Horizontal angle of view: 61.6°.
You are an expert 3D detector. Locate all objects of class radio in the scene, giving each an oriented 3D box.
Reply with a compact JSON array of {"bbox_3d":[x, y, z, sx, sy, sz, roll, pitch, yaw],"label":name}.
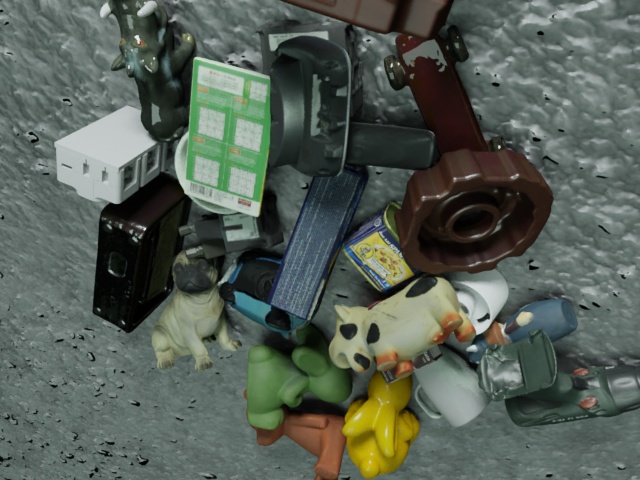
[{"bbox_3d":[-0.273,0.024,0.818,0.073,0.131,0.229,25,126,6],"label":"radio"}]

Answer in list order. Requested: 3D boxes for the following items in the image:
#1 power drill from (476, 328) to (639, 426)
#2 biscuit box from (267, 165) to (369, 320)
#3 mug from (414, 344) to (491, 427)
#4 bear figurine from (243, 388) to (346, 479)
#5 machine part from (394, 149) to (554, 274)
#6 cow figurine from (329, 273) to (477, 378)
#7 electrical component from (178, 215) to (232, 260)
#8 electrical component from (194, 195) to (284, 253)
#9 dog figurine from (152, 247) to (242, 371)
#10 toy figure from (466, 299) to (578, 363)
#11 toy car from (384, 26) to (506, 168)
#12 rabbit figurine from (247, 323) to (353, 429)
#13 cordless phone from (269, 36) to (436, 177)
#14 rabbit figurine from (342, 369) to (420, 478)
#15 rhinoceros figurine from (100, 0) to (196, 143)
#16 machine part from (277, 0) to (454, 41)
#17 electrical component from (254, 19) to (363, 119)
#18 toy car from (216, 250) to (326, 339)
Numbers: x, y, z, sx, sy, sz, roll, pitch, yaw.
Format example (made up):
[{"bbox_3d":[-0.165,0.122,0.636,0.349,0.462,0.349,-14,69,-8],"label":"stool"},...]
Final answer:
[{"bbox_3d":[0.323,0.180,0.699,0.207,0.086,0.232,22,142,-36],"label":"power drill"},{"bbox_3d":[-0.001,-0.002,0.697,0.063,0.059,0.202,23,99,8],"label":"biscuit box"},{"bbox_3d":[0.185,0.215,0.804,0.107,0.081,0.109,50,130,6],"label":"mug"},{"bbox_3d":[-0.051,0.340,0.937,0.196,0.132,0.120,13,139,5],"label":"bear figurine"},{"bbox_3d":[0.175,-0.030,0.626,0.179,0.056,0.179,-4,139,-3],"label":"machine part"},{"bbox_3d":[0.091,0.111,0.705,0.195,0.127,0.085,-36,135,21],"label":"cow figurine"},{"bbox_3d":[-0.160,-0.006,0.805,0.094,0.021,0.063,-15,92,-13],"label":"electrical component"},{"bbox_3d":[-0.117,-0.020,0.774,0.119,0.048,0.074,-10,98,24],"label":"electrical component"},{"bbox_3d":[-0.224,0.102,0.883,0.172,0.121,0.190,-4,103,21],"label":"dog figurine"},{"bbox_3d":[0.268,0.127,0.730,0.154,0.058,0.064,-33,99,38],"label":"toy figure"},{"bbox_3d":[0.144,-0.145,0.608,0.089,0.053,0.202,-20,116,25],"label":"toy car"},{"bbox_3d":[-0.030,0.214,0.879,0.170,0.121,0.158,2,116,-2],"label":"rabbit figurine"},{"bbox_3d":[0.039,-0.136,0.580,0.184,0.089,0.146,6,122,4],"label":"cordless phone"},{"bbox_3d":[0.092,0.270,0.842,0.122,0.162,0.173,21,108,21],"label":"rabbit figurine"},{"bbox_3d":[-0.208,-0.215,0.660,0.073,0.112,0.190,10,131,17],"label":"rhinoceros figurine"},{"bbox_3d":[0.030,-0.260,0.488,0.201,0.201,0.087,21,121,7],"label":"machine part"},{"bbox_3d":[-0.010,-0.189,0.636,0.115,0.058,0.134,6,123,19],"label":"electrical component"},{"bbox_3d":[-0.068,0.088,0.805,0.162,0.109,0.102,14,149,21],"label":"toy car"}]
